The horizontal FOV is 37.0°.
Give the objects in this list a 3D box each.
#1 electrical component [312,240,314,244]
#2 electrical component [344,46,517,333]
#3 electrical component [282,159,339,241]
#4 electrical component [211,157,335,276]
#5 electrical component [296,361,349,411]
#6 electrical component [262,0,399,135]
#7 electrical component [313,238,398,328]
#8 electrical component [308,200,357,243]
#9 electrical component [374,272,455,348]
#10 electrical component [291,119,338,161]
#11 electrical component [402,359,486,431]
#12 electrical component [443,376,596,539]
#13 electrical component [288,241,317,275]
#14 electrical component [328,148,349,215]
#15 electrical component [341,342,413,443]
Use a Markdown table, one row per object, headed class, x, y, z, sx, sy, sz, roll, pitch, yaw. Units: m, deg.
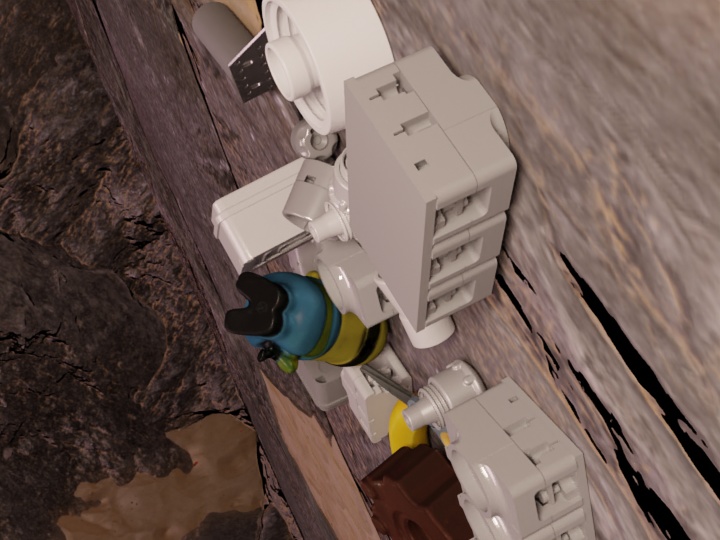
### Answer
| class | x | y | z | sx | sy | sz | roll | pitch | yaw |
| --- | --- | --- | --- | --- | --- | --- | --- | --- | --- |
| electrical component | -0.058 | -0.060 | 1.029 | 0.078 | 0.040 | 0.040 | 60 | 167 | 19 |
| electrical component | 0.040 | -0.043 | 0.620 | 0.089 | 0.062 | 0.150 | 58 | 166 | 26 |
| electrical component | -0.030 | -0.055 | 0.860 | 0.055 | 0.047 | 0.055 | 25 | 171 | 4 |
| electrical component | -0.068 | -0.049 | 0.925 | 0.057 | 0.113 | 0.078 | 60 | 167 | 5 |
| electrical component | -0.033 | 0.080 | 1.111 | 0.113 | 0.078 | 0.057 | 56 | 162 | 34 |
| electrical component | -0.027 | -0.140 | 0.705 | 0.108 | 0.060 | 0.108 | 59 | 166 | 24 |
| electrical component | 0.000 | 0.000 | 0.878 | 0.089 | 0.056 | 0.050 | 49 | 160 | 49 |
| electrical component | -0.008 | -0.041 | 0.817 | 0.048 | 0.062 | 0.048 | 58 | 165 | 24 |
| electrical component | 0.043 | 0.024 | 0.789 | 0.065 | 0.044 | 0.044 | 64 | 168 | -20 |
| electrical component | -0.041 | -0.108 | 0.883 | 0.035 | 0.035 | 0.061 | 68 | 169 | -16 |
| electrical component | 0.062 | 0.099 | 0.803 | 0.048 | 0.062 | 0.048 | 59 | 166 | 24 |
| electrical component | 0.110 | 0.163 | 0.738 | 0.089 | 0.062 | 0.150 | 48 | 160 | 51 |
| electrical component | -0.048 | -0.007 | 1.086 | 0.079 | 0.043 | 0.077 | 39 | 152 | 63 |
| electrical component | 0.003 | -0.071 | 0.762 | 0.048 | 0.048 | 0.062 | 58 | 159 | 26 |
| electrical component | 0.017 | 0.116 | 1.044 | 0.055 | 0.050 | 0.089 | 55 | 164 | 35 |
